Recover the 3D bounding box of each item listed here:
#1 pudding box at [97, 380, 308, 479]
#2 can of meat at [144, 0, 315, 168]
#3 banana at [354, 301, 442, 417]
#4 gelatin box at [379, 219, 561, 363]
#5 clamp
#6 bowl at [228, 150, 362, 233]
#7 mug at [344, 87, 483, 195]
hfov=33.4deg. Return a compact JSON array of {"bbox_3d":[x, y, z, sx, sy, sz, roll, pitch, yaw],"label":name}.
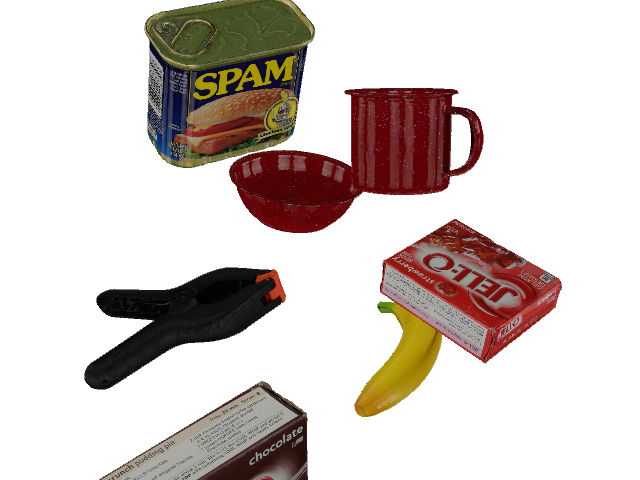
[{"bbox_3d":[-0.057,0.131,0.506,0.113,0.090,0.039,-30,46,-34],"label":"pudding box"},{"bbox_3d":[-0.060,-0.100,0.676,0.101,0.084,0.057,-17,51,-25],"label":"can of meat"},{"bbox_3d":[0.079,0.104,0.994,0.070,0.037,0.197,-22,17,19],"label":"banana"},{"bbox_3d":[0.094,0.029,0.674,0.089,0.030,0.073,33,45,32],"label":"gelatin box"},{"bbox_3d":[-0.115,0.067,0.869,0.171,0.039,0.120,-14,37,13],"label":"clamp"},{"bbox_3d":[-0.031,-0.053,1.269,0.162,0.055,0.162,6,26,-3],"label":"bowl"},{"bbox_3d":[0.077,-0.081,0.870,0.117,0.081,0.093,5,12,26],"label":"mug"}]
